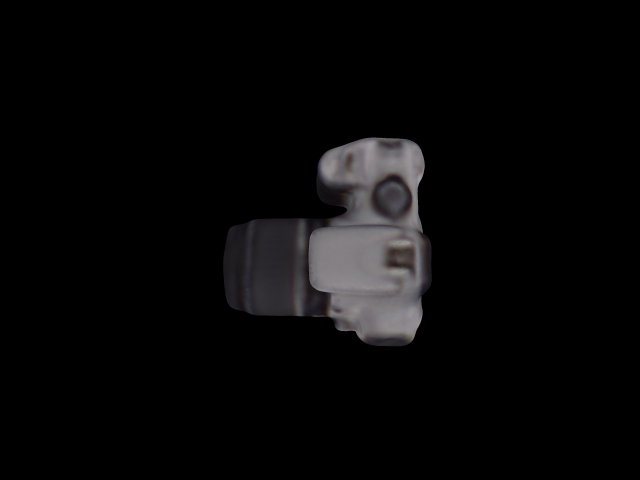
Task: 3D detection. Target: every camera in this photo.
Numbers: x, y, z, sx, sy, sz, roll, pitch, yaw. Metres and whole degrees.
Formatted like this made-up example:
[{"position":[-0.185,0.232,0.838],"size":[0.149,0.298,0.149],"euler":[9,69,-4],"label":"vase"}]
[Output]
[{"position":[0.004,0.001,0.400],"size":[0.137,0.101,0.143],"euler":[0,81,0],"label":"camera"}]
